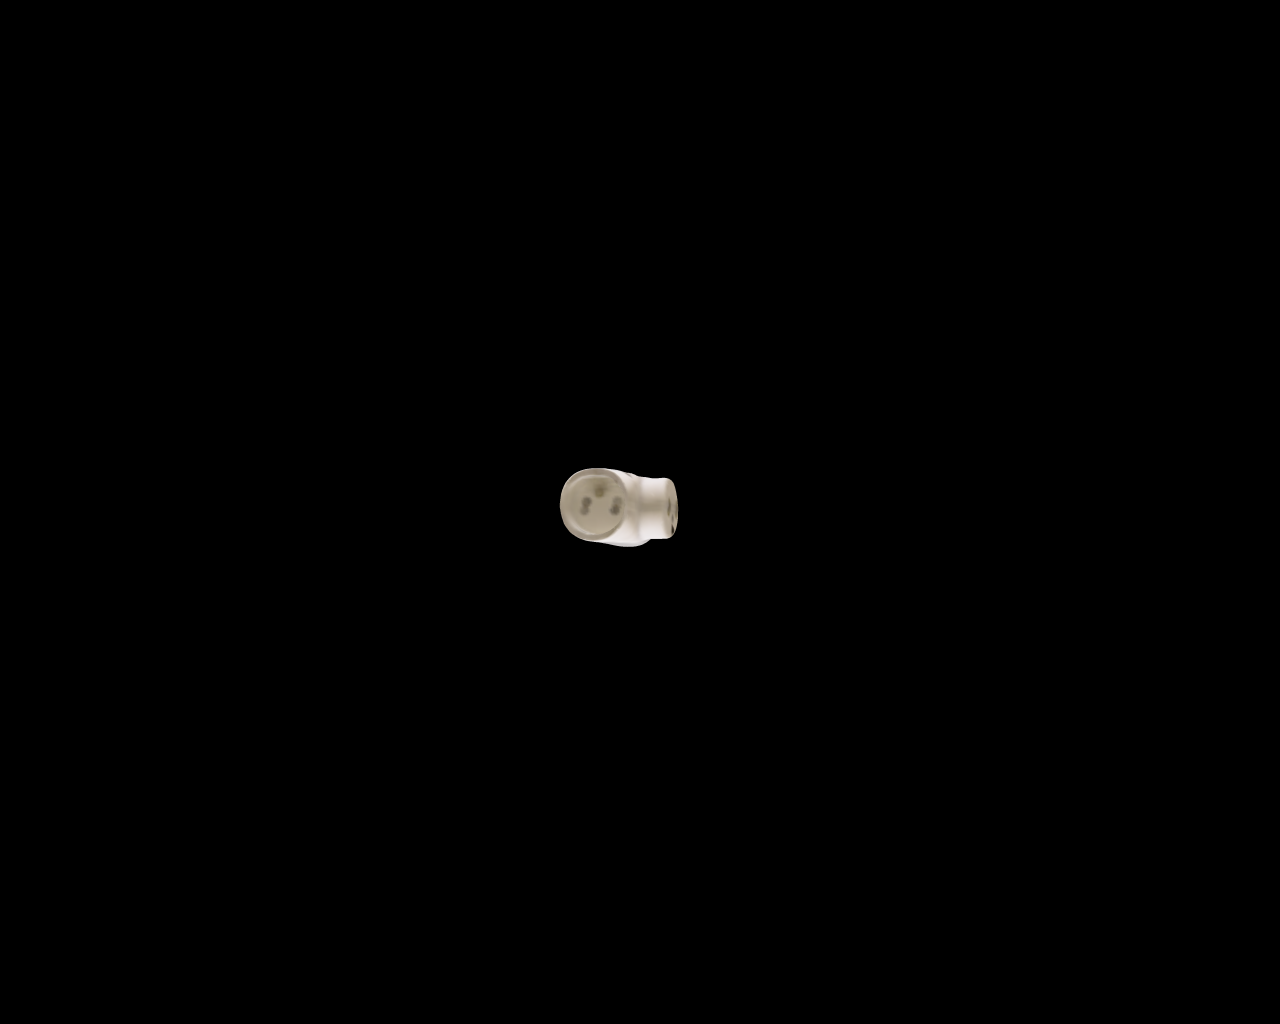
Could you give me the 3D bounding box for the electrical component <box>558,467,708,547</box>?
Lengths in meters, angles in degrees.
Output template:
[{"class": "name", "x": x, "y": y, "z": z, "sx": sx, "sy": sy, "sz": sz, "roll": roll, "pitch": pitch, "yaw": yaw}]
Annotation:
[{"class": "electrical component", "x": 0.001, "y": -0.003, "z": 0.650, "sx": 0.079, "sy": 0.044, "sz": 0.077, "roll": -1, "pitch": -5, "yaw": 15}]
